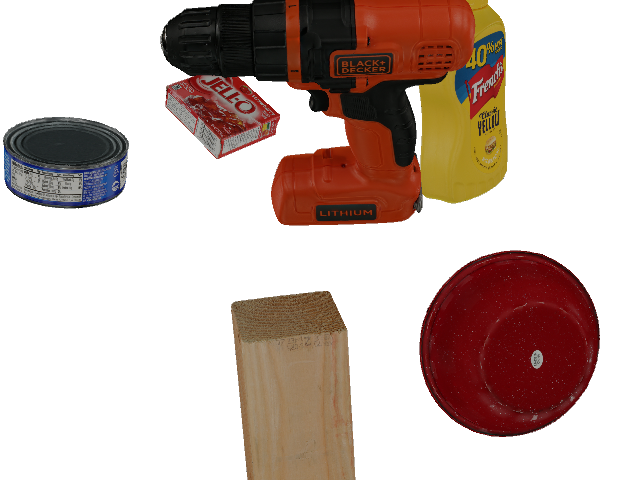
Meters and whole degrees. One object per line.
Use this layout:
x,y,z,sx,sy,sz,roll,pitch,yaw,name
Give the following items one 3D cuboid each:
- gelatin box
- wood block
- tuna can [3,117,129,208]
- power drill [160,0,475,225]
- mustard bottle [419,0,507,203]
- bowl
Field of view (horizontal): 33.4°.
-0.095,-0.126,1.028,0.073,0.030,0.089,-27,60,-34,gelatin box
-0.022,0.159,0.934,0.090,0.206,0.091,-6,20,-8,wood block
-0.179,-0.055,0.751,0.086,0.034,0.086,6,28,-4,tuna can
0.000,-0.082,0.684,0.184,0.057,0.188,-1,-32,1,power drill
0.119,-0.134,0.889,0.058,0.192,0.096,17,33,38,mustard bottle
0.166,0.091,0.880,0.162,0.162,0.055,0,7,-11,bowl
